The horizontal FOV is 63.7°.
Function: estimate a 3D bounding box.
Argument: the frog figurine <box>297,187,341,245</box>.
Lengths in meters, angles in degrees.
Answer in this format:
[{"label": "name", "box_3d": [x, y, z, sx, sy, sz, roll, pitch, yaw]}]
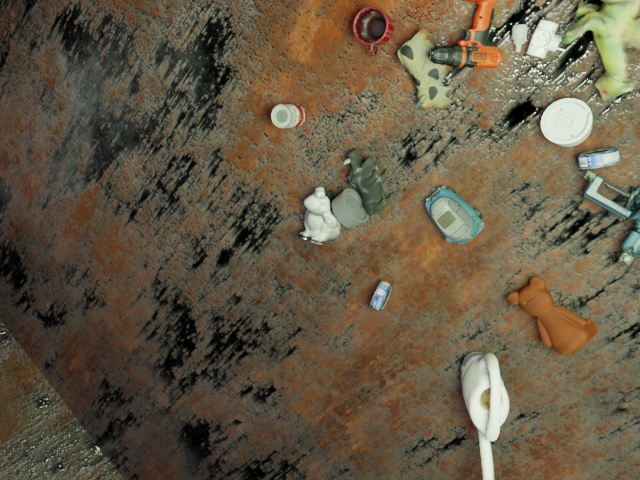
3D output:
[{"label": "frog figurine", "box_3d": [0.005, -0.075, 1.482, 0.122, 0.158, 0.139, 5, 11, -19]}]

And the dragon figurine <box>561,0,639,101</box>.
[{"label": "dragon figurine", "box_3d": [0.663, -0.488, 1.060, 0.244, 0.401, 0.124, 30, 34, 20]}]

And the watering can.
[{"label": "watering can", "box_3d": [0.431, 0.447, 1.354, 0.104, 0.344, 0.227, 1, 14, 6]}]
